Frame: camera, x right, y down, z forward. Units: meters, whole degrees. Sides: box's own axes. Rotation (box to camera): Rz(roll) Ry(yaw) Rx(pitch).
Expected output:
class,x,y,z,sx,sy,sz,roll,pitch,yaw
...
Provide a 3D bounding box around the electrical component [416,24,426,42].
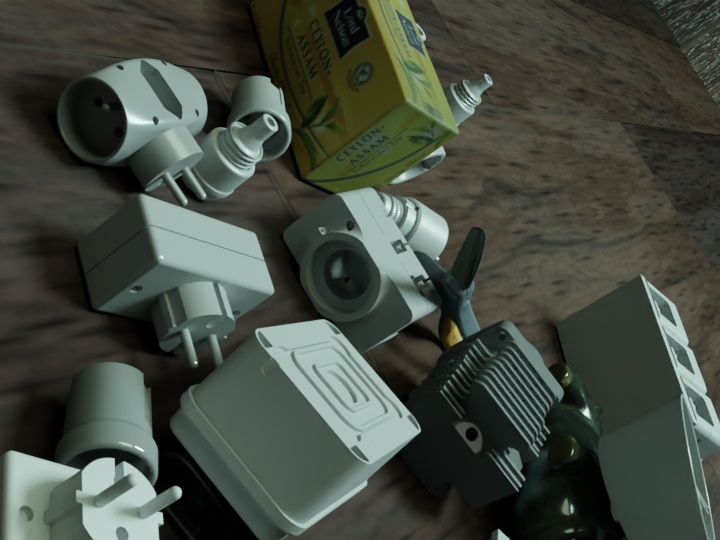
class,x,y,z,sx,sy,sz,roll,pitch,yaw
electrical component,0.026,-0.179,0.891,0.043,0.062,0.043,39,31,-29

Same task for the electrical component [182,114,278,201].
class,x,y,z,sx,sy,sz,roll,pitch,yaw
electrical component,-0.072,-0.067,0.608,0.035,0.061,0.035,39,31,-30

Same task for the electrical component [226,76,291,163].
class,x,y,z,sx,sy,sz,roll,pitch,yaw
electrical component,-0.064,-0.097,0.680,0.040,0.040,0.046,38,26,-31

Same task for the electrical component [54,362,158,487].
class,x,y,z,sx,sy,sz,roll,pitch,yaw
electrical component,-0.103,0.066,0.438,0.040,0.040,0.046,36,27,-34

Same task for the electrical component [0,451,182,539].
class,x,y,z,sx,sy,sz,roll,pitch,yaw
electrical component,-0.096,0.091,0.378,0.066,0.077,0.047,29,37,-42

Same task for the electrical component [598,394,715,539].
class,x,y,z,sx,sy,sz,roll,pitch,yaw
electrical component,0.190,0.133,0.659,0.099,0.064,0.099,48,26,-33

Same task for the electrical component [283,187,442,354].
class,x,y,z,sx,sy,sz,roll,pitch,yaw
electrical component,0.000,0.000,0.663,0.089,0.050,0.056,59,27,6

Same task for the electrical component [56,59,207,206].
class,x,y,z,sx,sy,sz,roll,pitch,yaw
electrical component,-0.109,-0.069,0.570,0.079,0.043,0.077,56,27,2

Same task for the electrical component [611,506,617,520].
class,x,y,z,sx,sy,sz,roll,pitch,yaw
electrical component,0.204,0.173,0.812,0.040,0.040,0.078,59,27,7

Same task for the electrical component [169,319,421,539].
class,x,y,z,sx,sy,sz,roll,pitch,yaw
electrical component,-0.027,0.071,0.497,0.078,0.057,0.113,49,12,11

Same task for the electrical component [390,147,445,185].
class,x,y,z,sx,sy,sz,roll,pitch,yaw
electrical component,0.033,-0.097,0.823,0.055,0.055,0.047,-11,73,-61

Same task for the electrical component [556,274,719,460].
class,x,y,z,sx,sy,sz,roll,pitch,yaw
electrical component,0.230,0.094,0.888,0.062,0.089,0.150,34,34,-36

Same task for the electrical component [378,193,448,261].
class,x,y,z,sx,sy,sz,roll,pitch,yaw
electrical component,0.028,-0.033,0.756,0.078,0.040,0.040,30,36,-40

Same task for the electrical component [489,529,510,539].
class,x,y,z,sx,sy,sz,roll,pitch,yaw
electrical component,0.072,0.234,0.509,0.105,0.060,0.186,45,29,-20

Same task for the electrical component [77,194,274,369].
class,x,y,z,sx,sy,sz,roll,pitch,yaw
electrical component,-0.083,0.015,0.518,0.083,0.047,0.075,19,44,-53

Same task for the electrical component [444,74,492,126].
class,x,y,z,sx,sy,sz,roll,pitch,yaw
electrical component,0.092,-0.155,0.972,0.035,0.061,0.035,39,31,-29
